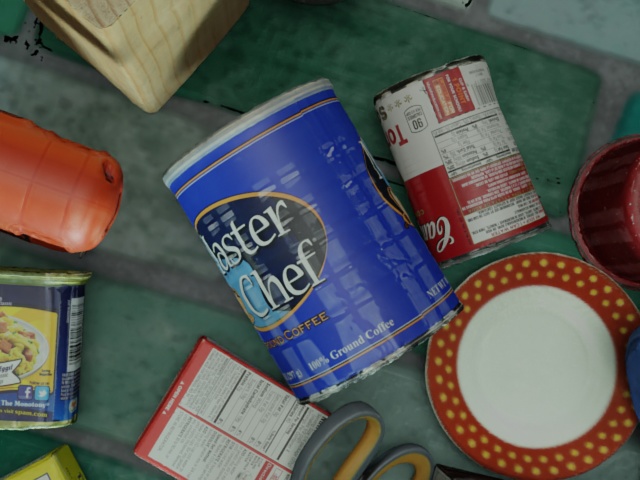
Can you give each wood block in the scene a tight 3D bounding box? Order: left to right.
[{"bbox_3d":[-0.095,-0.136,0.513,0.091,0.206,0.090,41,86,-2],"label":"wood block"}]

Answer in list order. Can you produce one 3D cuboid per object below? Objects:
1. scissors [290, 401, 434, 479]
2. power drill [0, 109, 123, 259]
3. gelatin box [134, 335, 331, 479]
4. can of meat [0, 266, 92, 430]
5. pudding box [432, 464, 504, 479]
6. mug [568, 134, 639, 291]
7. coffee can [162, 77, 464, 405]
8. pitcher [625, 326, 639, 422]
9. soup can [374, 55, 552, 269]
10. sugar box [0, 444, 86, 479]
[{"bbox_3d":[-0.003,0.179,0.594,0.096,0.016,0.202,14,109,-32],"label":"scissors"},{"bbox_3d":[-0.179,-0.039,0.513,0.184,0.188,0.057,22,88,-4],"label":"power drill"},{"bbox_3d":[-0.047,0.107,0.593,0.089,0.030,0.073,31,86,-5],"label":"gelatin box"},{"bbox_3d":[-0.178,0.056,0.575,0.102,0.057,0.084,3,89,-3],"label":"can of meat"},{"bbox_3d":[0.118,0.154,0.570,0.113,0.090,0.039,11,85,-2],"label":"pudding box"},{"bbox_3d":[0.203,-0.026,0.587,0.117,0.081,0.093,-41,90,-4],"label":"mug"},{"bbox_3d":[-0.004,0.001,0.563,0.103,0.103,0.140,-31,90,-4],"label":"coffee can"},{"bbox_3d":[0.294,0.061,0.563,0.242,0.145,0.149,-22,72,-6],"label":"pitcher"},{"bbox_3d":[0.077,-0.042,0.588,0.068,0.068,0.102,-20,88,-4],"label":"soup can"},{"bbox_3d":[-0.197,0.193,0.573,0.176,0.048,0.093,-27,89,0],"label":"sugar box"}]
